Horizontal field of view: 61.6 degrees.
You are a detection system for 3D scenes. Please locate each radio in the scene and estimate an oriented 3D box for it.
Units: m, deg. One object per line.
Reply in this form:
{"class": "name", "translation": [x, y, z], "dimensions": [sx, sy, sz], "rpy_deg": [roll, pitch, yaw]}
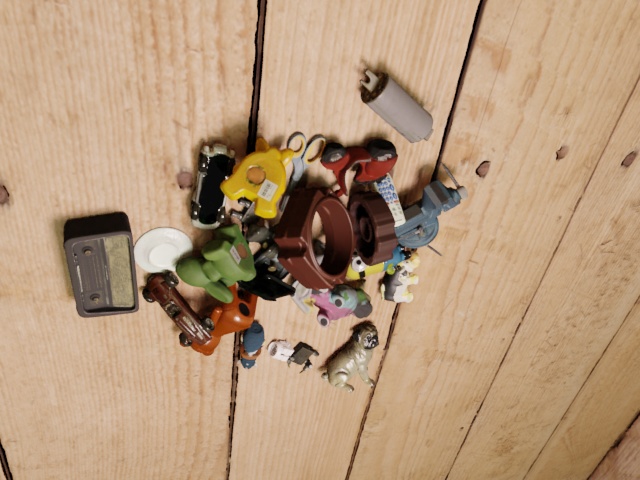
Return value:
{"class": "radio", "translation": [-0.463, 0.059, 1.146], "dimensions": [0.131, 0.073, 0.229], "rpy_deg": [-6, 127, -20]}

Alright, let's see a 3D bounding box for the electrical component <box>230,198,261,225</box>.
{"class": "electrical component", "translation": [-0.154, -0.062, 1.225], "dimensions": [0.094, 0.021, 0.063], "rpy_deg": [19, 116, -35]}

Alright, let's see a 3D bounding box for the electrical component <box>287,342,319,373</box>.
{"class": "electrical component", "translation": [-0.055, 0.343, 1.569], "dimensions": [0.078, 0.045, 0.102], "rpy_deg": [-40, 131, 11]}

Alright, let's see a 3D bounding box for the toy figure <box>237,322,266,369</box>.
{"class": "toy figure", "translation": [-0.185, 0.291, 1.462], "dimensions": [0.058, 0.064, 0.154], "rpy_deg": [-38, 152, -47]}

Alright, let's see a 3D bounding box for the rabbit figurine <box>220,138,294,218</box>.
{"class": "rabbit figurine", "translation": [-0.126, -0.130, 1.116], "dimensions": [0.122, 0.173, 0.162], "rpy_deg": [18, 82, -1]}

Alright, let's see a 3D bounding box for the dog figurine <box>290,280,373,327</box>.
{"class": "dog figurine", "translation": [0.044, 0.143, 1.429], "dimensions": [0.108, 0.192, 0.219], "rpy_deg": [-59, 160, 20]}

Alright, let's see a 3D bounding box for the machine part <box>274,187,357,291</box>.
{"class": "machine part", "translation": [-0.003, -0.004, 1.218], "dimensions": [0.087, 0.201, 0.201], "rpy_deg": [-4, 143, 36]}

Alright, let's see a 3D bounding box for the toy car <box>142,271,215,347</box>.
{"class": "toy car", "translation": [-0.329, 0.165, 1.249], "dimensions": [0.089, 0.053, 0.202], "rpy_deg": [-33, 100, 14]}

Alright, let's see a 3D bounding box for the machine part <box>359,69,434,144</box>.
{"class": "machine part", "translation": [0.168, -0.283, 1.161], "dimensions": [0.243, 0.079, 0.079], "rpy_deg": [30, 109, -39]}

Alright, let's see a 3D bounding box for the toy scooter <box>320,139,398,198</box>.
{"class": "toy scooter", "translation": [0.086, -0.158, 1.224], "dimensions": [0.184, 0.075, 0.135], "rpy_deg": [-6, 127, -16]}

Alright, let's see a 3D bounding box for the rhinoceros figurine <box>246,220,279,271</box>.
{"class": "rhinoceros figurine", "translation": [-0.092, 0.012, 1.255], "dimensions": [0.073, 0.112, 0.190], "rpy_deg": [-27, 150, 29]}

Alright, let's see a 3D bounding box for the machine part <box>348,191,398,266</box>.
{"class": "machine part", "translation": [0.122, -0.030, 1.273], "dimensions": [0.056, 0.180, 0.179], "rpy_deg": [-15, 130, -18]}

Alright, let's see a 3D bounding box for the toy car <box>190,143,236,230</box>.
{"class": "toy car", "translation": [-0.228, -0.111, 1.133], "dimensions": [0.073, 0.056, 0.201], "rpy_deg": [6, 122, -20]}

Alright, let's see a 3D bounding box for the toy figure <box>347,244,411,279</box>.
{"class": "toy figure", "translation": [0.146, 0.054, 1.413], "dimensions": [0.180, 0.082, 0.089], "rpy_deg": [-12, 129, -19]}

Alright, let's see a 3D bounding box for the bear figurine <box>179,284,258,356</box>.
{"class": "bear figurine", "translation": [-0.253, 0.199, 1.342], "dimensions": [0.196, 0.132, 0.120], "rpy_deg": [-34, 133, 28]}

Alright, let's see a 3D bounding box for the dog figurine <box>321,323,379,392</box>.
{"class": "dog figurine", "translation": [0.089, 0.341, 1.612], "dimensions": [0.172, 0.121, 0.190], "rpy_deg": [-11, 115, -20]}

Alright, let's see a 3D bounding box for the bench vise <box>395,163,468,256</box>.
{"class": "bench vise", "translation": [0.272, -0.053, 1.367], "dimensions": [0.223, 0.129, 0.240], "rpy_deg": [-39, 153, -5]}

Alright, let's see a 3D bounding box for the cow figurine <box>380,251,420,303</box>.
{"class": "cow figurine", "translation": [0.220, 0.101, 1.493], "dimensions": [0.098, 0.068, 0.167], "rpy_deg": [-3, 126, -15]}

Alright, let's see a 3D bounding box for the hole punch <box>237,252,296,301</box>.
{"class": "hole punch", "translation": [-0.127, 0.086, 1.322], "dimensions": [0.116, 0.092, 0.142], "rpy_deg": [-21, 144, 35]}

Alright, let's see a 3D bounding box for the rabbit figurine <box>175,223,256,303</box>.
{"class": "rabbit figurine", "translation": [-0.238, 0.058, 1.215], "dimensions": [0.170, 0.121, 0.158], "rpy_deg": [-19, 124, 21]}
